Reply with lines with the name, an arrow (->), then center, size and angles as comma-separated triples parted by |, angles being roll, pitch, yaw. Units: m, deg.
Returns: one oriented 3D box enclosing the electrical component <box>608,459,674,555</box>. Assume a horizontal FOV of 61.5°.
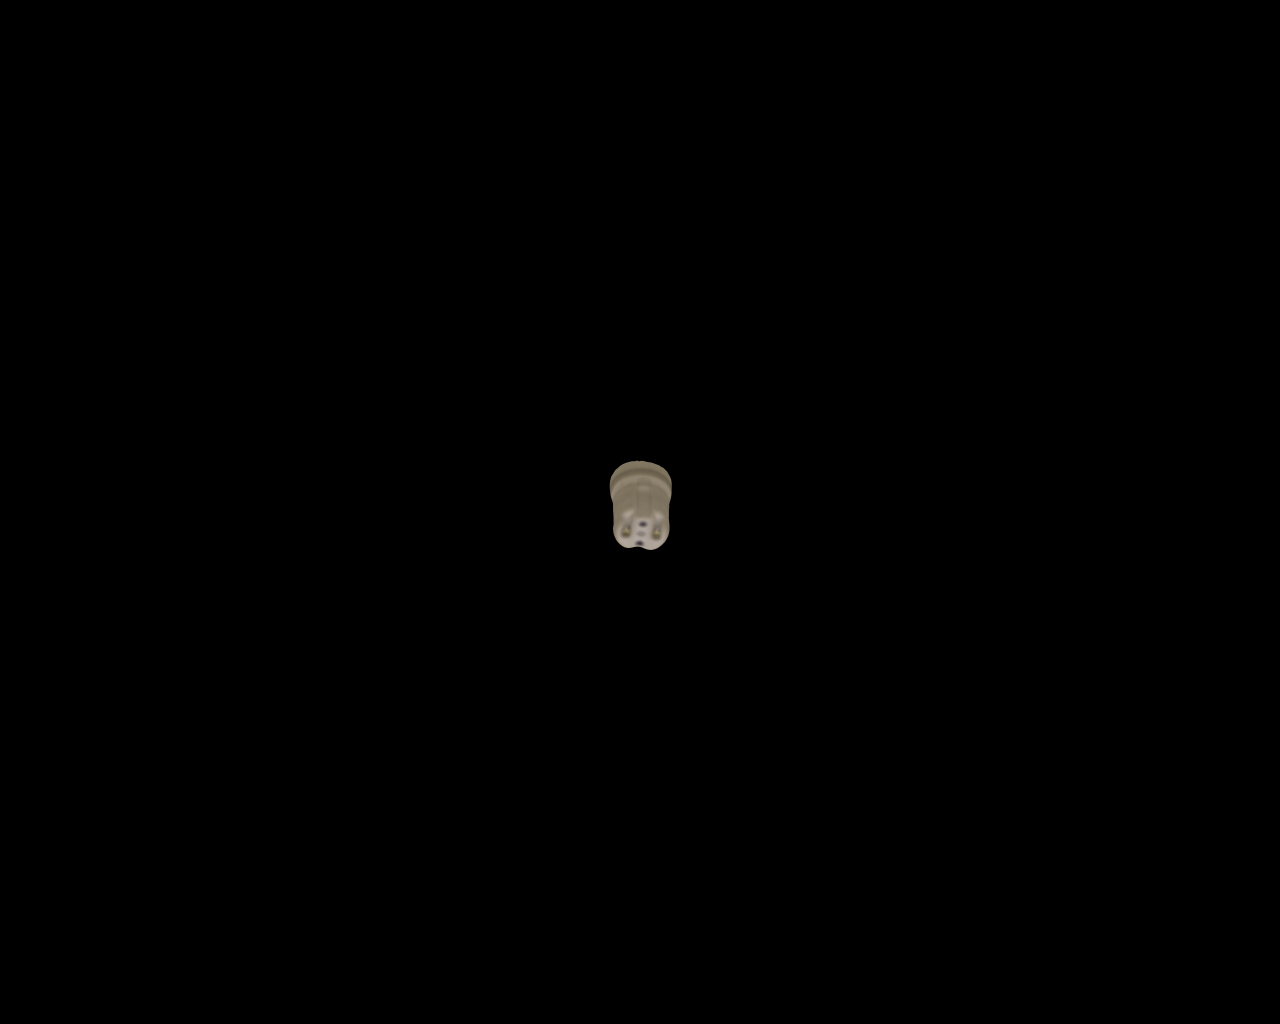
electrical component -> 0.001, -0.003, 0.650 | 0.040, 0.046, 0.040 | 0, -43, 0
